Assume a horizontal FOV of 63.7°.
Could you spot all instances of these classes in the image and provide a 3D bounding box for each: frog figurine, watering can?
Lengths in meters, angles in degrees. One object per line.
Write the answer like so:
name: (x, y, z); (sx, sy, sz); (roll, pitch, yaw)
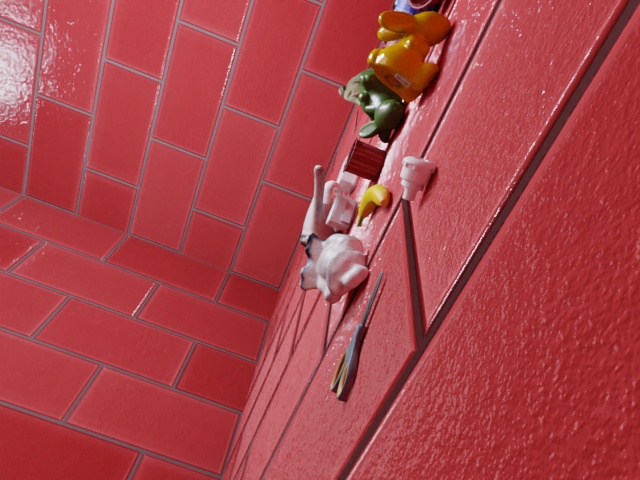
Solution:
frog figurine: (0.046, 0.054, 0.985); (0.159, 0.121, 0.139); (3, 57, 47)
watering can: (0.005, -0.076, 1.505); (0.344, 0.104, 0.226); (44, -118, -70)
